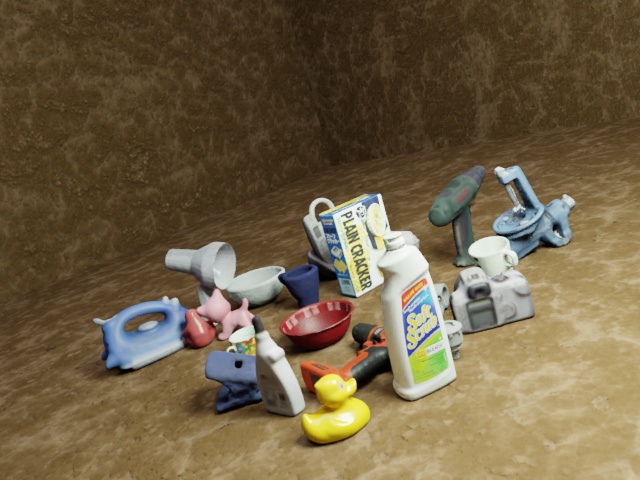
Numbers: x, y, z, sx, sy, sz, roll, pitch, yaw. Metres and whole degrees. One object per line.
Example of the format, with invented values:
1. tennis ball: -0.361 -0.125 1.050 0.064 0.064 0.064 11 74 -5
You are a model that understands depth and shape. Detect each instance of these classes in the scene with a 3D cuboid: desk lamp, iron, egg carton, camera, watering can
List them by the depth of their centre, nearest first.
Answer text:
1. camera: 0.308 0.094 1.075 0.143 0.101 0.137 -15 14 6
2. iron: -0.408 0.209 1.386 0.259 0.141 0.118 -23 15 -25
3. desk lamp: -0.305 0.115 1.488 0.202 0.214 0.118 -11 15 23
4. egg carton: 0.195 0.022 1.574 0.107 0.069 0.149 -27 17 -36
5. watering can: 0.029 -0.033 1.725 0.172 0.194 0.101 -6 17 37

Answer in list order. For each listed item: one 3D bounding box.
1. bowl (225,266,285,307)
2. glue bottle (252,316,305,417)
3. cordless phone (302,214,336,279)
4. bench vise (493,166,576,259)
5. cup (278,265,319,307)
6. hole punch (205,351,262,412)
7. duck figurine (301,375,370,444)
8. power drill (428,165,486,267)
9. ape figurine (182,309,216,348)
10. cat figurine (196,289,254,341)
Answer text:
1. bowl: -0.166 0.134 1.542 0.167 0.075 0.167 -16 13 4
2. glue bottle: -0.079 0.204 0.941 0.077 0.173 0.037 -4 18 42
3. cordless phone: 0.015 0.006 1.604 0.094 0.185 0.148 -10 15 26
4. bench vise: 0.475 -0.079 1.316 0.208 0.220 0.121 -24 15 -27
5. cup: -0.049 0.120 1.415 0.117 0.095 0.092 -7 17 36
6. hole punch: -0.151 0.244 1.046 0.101 0.091 0.108 -17 13 -1
7. duck figurine: 0.016 0.244 0.852 0.105 0.086 0.077 -20 14 -13
8. power drill: 0.352 -0.053 1.384 0.075 0.208 0.230 -2 19 46
9. ape figurine: -0.294 0.206 1.365 0.078 0.092 0.076 -17 14 -2
10. cat figurine: -0.221 0.172 1.361 0.127 0.118 0.067 -12 14 17
